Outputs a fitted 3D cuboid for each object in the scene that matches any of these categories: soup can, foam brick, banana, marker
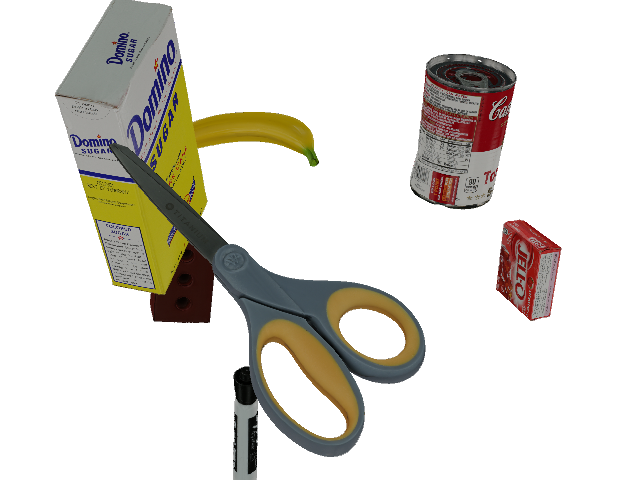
[{"bbox_3d":[0.108,-0.083,0.821,0.068,0.102,0.068,5,30,-3],"label":"soup can"},{"bbox_3d":[-0.124,0.029,0.960,0.053,0.078,0.051,3,14,-13],"label":"foam brick"},{"bbox_3d":[-0.090,-0.132,1.317,0.198,0.037,0.069,6,40,15],"label":"banana"},{"bbox_3d":[-0.056,0.139,0.795,0.020,0.121,0.020,3,39,-2],"label":"marker"}]

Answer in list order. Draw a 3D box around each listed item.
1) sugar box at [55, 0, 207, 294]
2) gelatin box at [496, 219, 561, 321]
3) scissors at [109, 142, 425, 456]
[{"bbox_3d":[-0.115,-0.055,0.685,0.048,0.093,0.176,12,-38,9],"label":"sugar box"},{"bbox_3d":[0.227,0.032,1.175,0.030,0.089,0.073,-10,30,-21],"label":"gelatin box"},{"bbox_3d":[-0.023,0.012,0.531,0.096,0.202,0.016,-21,-27,-20],"label":"scissors"}]
